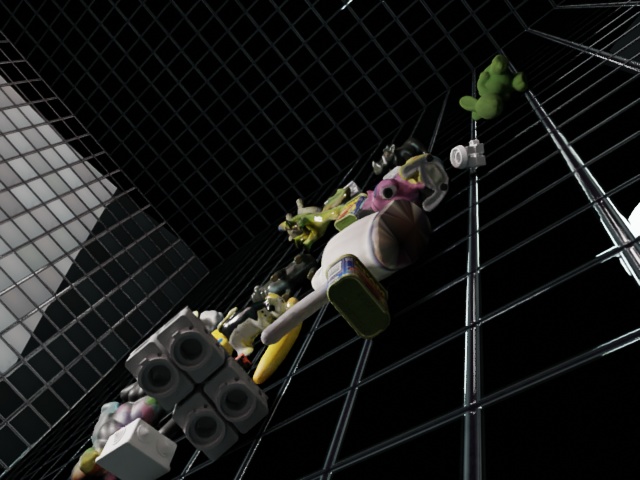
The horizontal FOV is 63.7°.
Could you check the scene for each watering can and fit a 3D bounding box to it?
[{"bbox_3d":[0.057,0.043,0.862,0.221,0.103,0.354,-31,11,46],"label":"watering can"}]

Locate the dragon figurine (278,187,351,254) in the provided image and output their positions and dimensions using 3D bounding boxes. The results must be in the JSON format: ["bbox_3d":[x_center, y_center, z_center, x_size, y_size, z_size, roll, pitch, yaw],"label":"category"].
[{"bbox_3d":[0.005,-0.083,1.649,0.244,0.121,0.413,-37,20,-12],"label":"dragon figurine"}]

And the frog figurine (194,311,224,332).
[{"bbox_3d":[-0.344,0.268,1.508,0.136,0.124,0.158,-46,-29,12],"label":"frog figurine"}]
